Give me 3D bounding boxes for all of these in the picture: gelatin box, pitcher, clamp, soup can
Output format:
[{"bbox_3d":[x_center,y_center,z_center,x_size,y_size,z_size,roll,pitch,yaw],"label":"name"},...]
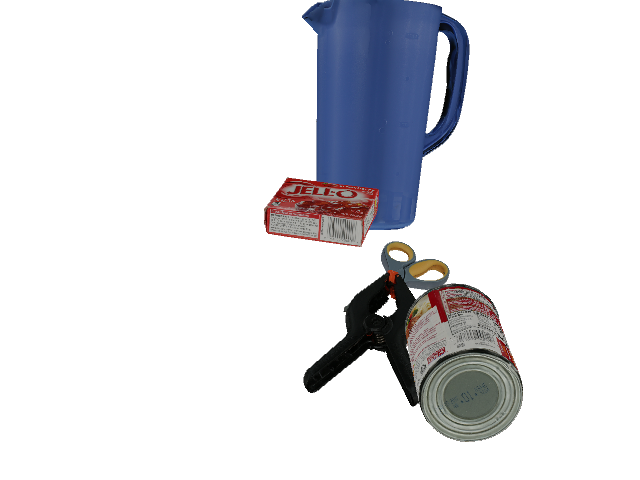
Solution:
[{"bbox_3d":[0.002,-0.027,0.950,0.089,0.030,0.073,8,25,11],"label":"gelatin box"},{"bbox_3d":[0.066,-0.137,1.147,0.149,0.243,0.144,7,9,24],"label":"pitcher"},{"bbox_3d":[0.067,0.102,1.097,0.120,0.171,0.039,16,-40,18],"label":"clamp"},{"bbox_3d":[0.095,0.080,0.716,0.068,0.068,0.102,0,22,-1],"label":"soup can"}]

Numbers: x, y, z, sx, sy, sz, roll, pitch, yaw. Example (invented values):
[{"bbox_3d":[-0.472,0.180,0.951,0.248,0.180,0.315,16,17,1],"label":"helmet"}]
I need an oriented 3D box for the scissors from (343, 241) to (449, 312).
[{"bbox_3d":[0.074,0.041,1.286,0.201,0.016,0.096,-10,41,-41],"label":"scissors"}]
